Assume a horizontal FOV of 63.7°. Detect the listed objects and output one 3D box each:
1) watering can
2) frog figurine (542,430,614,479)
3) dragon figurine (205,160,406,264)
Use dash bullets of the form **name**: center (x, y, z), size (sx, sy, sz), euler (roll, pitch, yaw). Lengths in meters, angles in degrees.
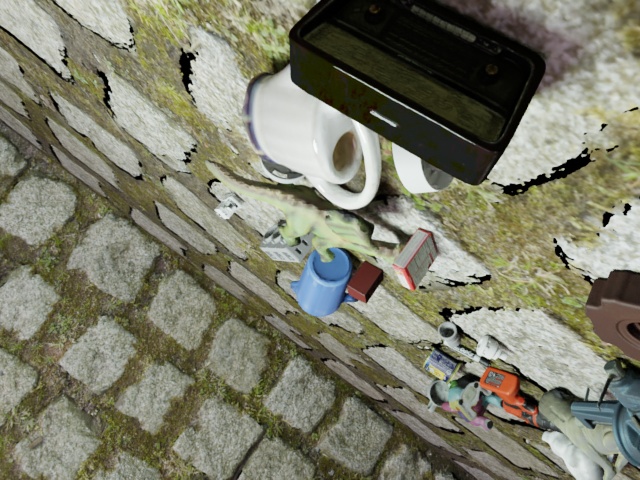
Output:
- **watering can**: center (-0.017, -0.190, 0.719), size (0.226, 0.106, 0.340), euler (22, 142, 37)
- **frog figurine**: center (0.626, 0.530, 1.264), size (0.160, 0.124, 0.136), euler (9, 168, 31)
- **dragon figurine**: center (0.003, -0.046, 0.922), size (0.407, 0.123, 0.242), euler (26, 168, -28)
